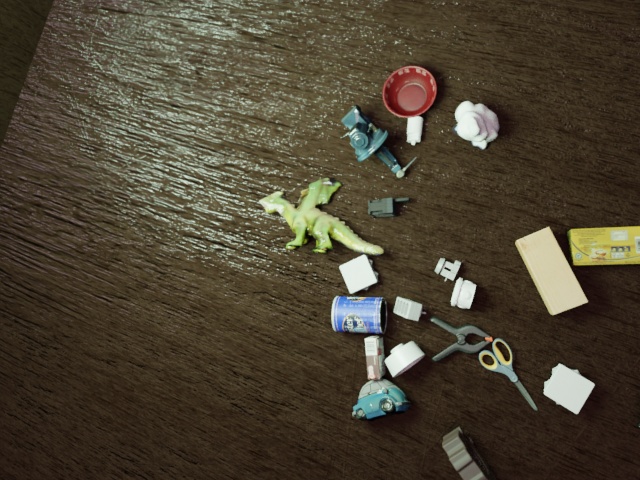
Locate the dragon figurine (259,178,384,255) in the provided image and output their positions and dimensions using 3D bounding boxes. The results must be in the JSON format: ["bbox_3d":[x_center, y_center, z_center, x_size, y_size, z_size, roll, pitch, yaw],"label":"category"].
[{"bbox_3d":[0.005,-0.079,1.562,0.410,0.121,0.246,4,76,18],"label":"dragon figurine"}]

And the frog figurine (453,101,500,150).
[{"bbox_3d":[0.430,-0.327,1.422,0.122,0.158,0.139,-33,74,10],"label":"frog figurine"}]
